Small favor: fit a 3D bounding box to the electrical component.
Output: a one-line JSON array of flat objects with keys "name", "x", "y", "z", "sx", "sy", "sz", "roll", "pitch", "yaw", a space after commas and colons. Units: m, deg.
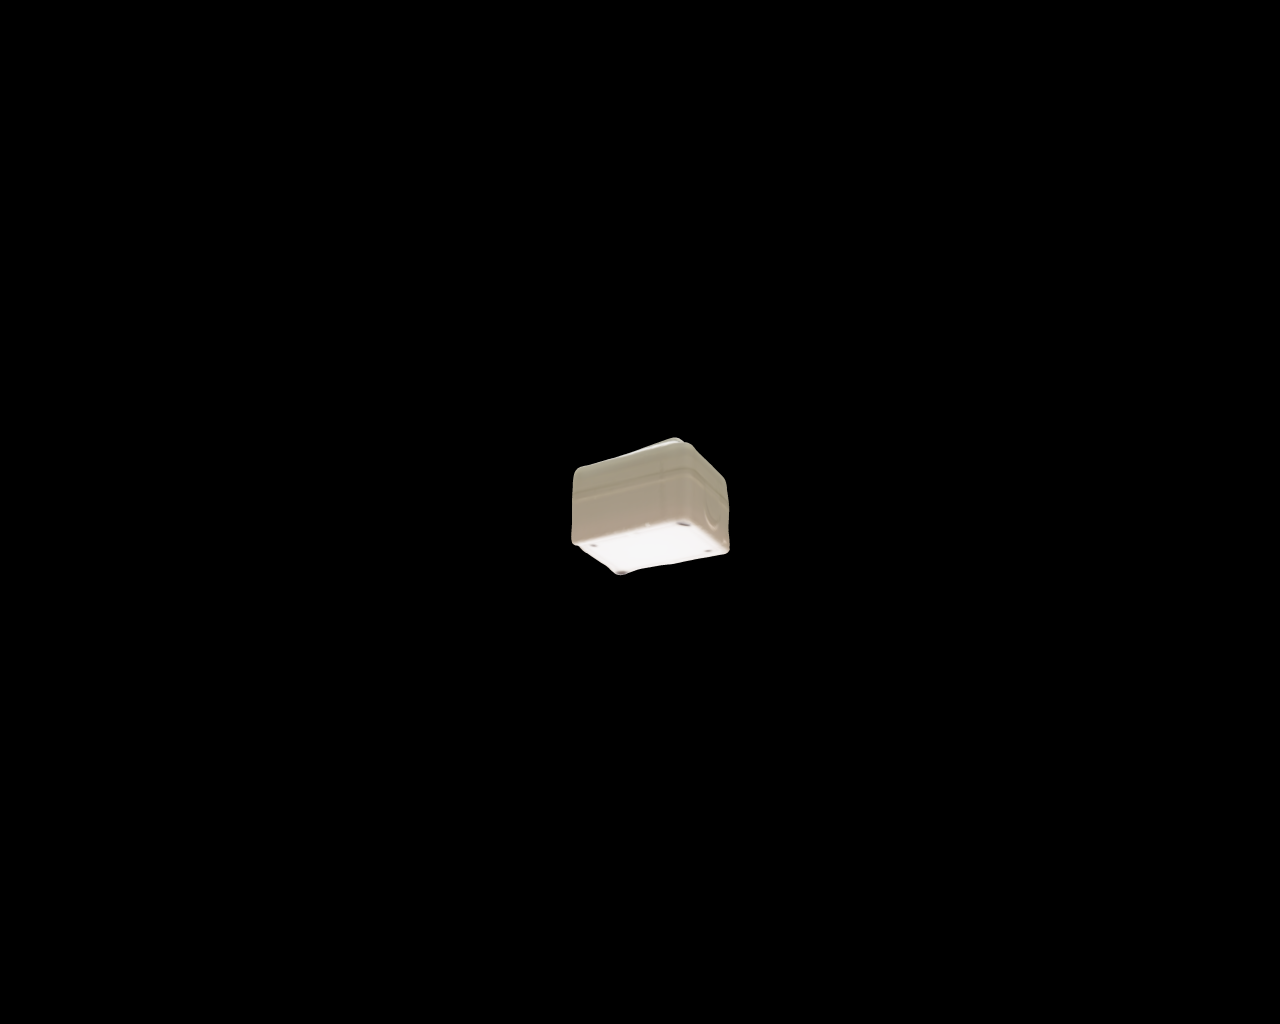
[{"name": "electrical component", "x": 0.001, "y": -0.003, "z": 0.650, "sx": 0.096, "sy": 0.061, "sz": 0.061, "roll": -12, "pitch": -27, "yaw": 25}]
